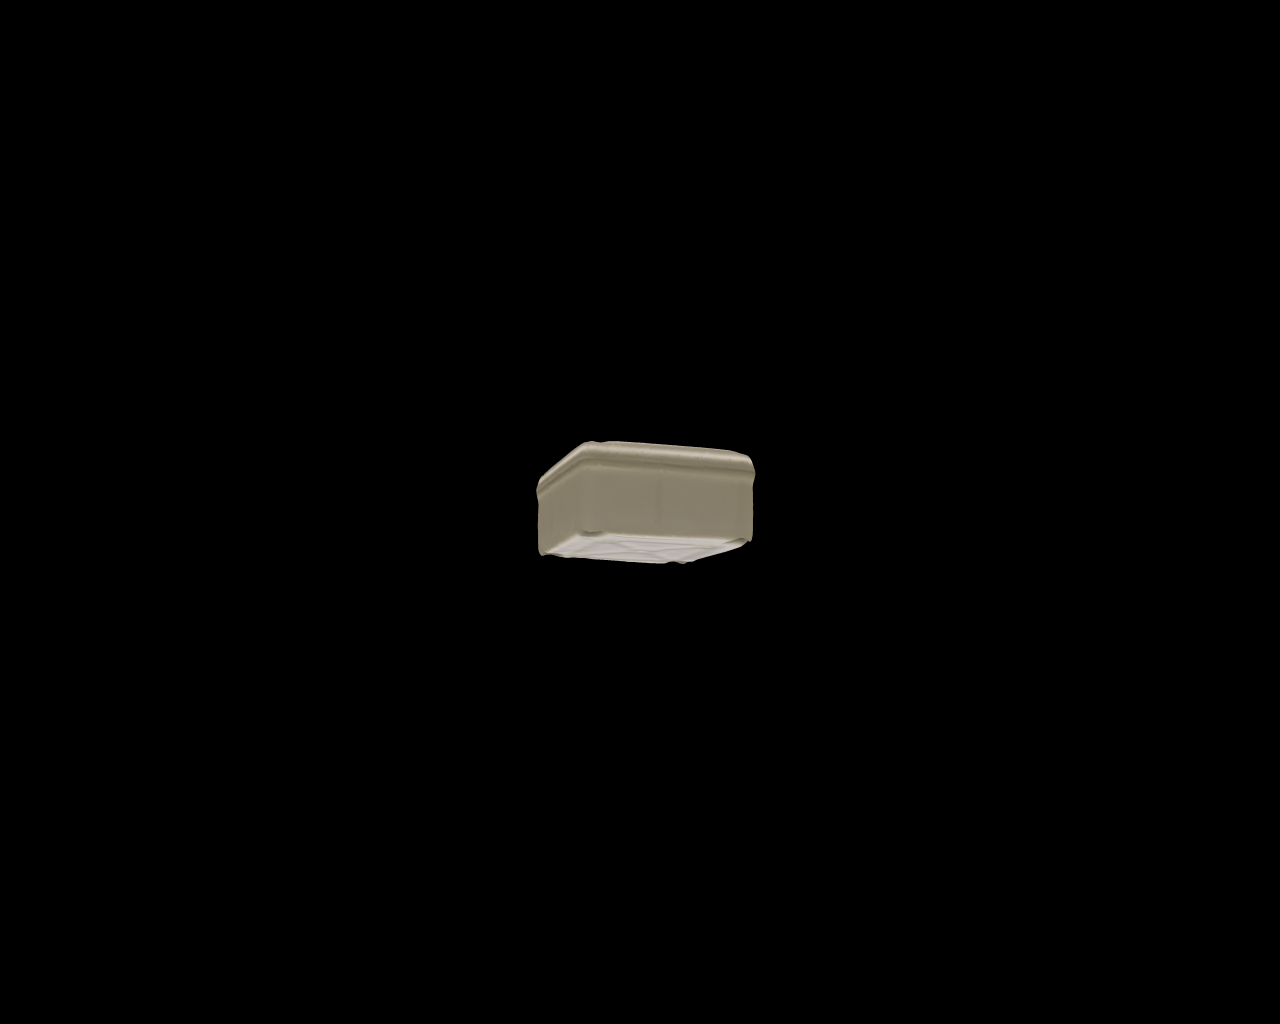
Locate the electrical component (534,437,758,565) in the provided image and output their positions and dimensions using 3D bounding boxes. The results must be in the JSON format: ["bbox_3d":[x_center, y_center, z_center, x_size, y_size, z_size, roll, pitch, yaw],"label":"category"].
[{"bbox_3d":[0.001,-0.003,0.650,0.109,0.056,0.108,4,-11,-20],"label":"electrical component"}]
